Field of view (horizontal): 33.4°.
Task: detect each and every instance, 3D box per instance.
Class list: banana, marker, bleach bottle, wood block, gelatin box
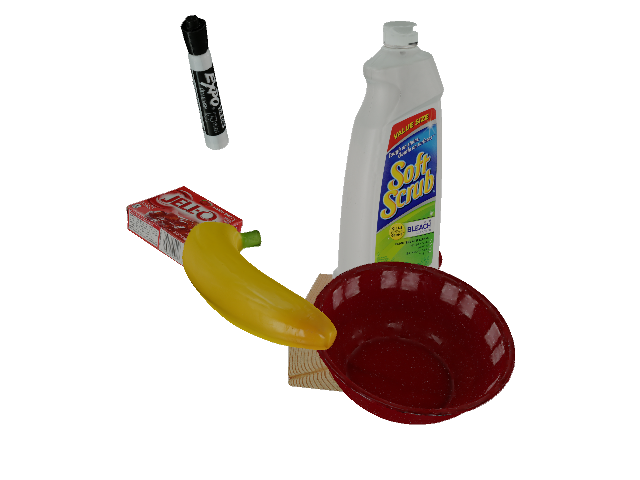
[{"bbox_3d":[-0.050,0.021,0.686,0.069,0.037,0.198,-6,21,-15],"label":"banana"},{"bbox_3d":[-0.088,-0.120,0.820,0.020,0.020,0.121,0,-43,7],"label":"marker"},{"bbox_3d":[0.063,-0.073,0.981,0.102,0.251,0.068,-11,24,-26],"label":"bleach bottle"},{"bbox_3d":[0.021,0.124,1.490,0.091,0.090,0.206,5,19,10],"label":"wood block"},{"bbox_3d":[-0.132,-0.016,1.028,0.089,0.030,0.073,30,37,34],"label":"gelatin box"}]

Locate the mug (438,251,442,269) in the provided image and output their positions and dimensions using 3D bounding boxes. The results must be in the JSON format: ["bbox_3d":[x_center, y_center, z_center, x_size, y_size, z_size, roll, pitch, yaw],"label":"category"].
[{"bbox_3d":[0.095,0.057,1.181,0.093,0.081,0.117,-26,41,-30],"label":"mug"}]

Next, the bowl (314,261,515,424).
[{"bbox_3d":[0.068,0.090,0.840,0.162,0.055,0.162,6,41,-6],"label":"bowl"}]
